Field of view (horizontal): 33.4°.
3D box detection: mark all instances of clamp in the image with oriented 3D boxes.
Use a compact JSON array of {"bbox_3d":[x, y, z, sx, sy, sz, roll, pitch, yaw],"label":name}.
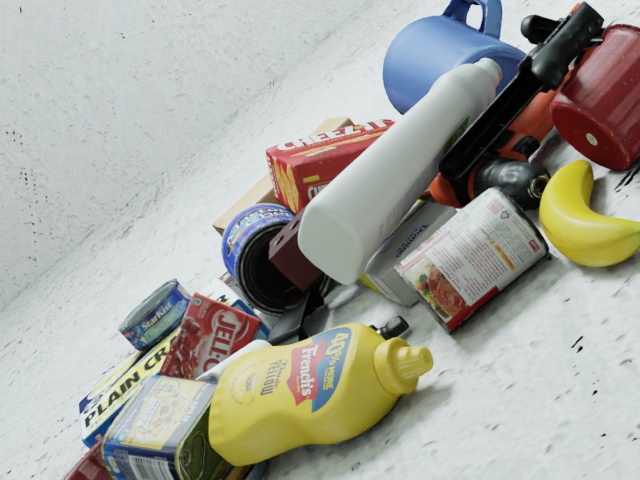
[{"bbox_3d":[0.251,-0.214,1.113,0.171,0.120,0.039,-128,51,-79],"label":"clamp"},{"bbox_3d":[0.185,-0.140,0.923,0.209,0.036,0.165,-48,2,-42],"label":"clamp"}]

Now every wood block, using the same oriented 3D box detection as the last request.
[{"bbox_3d":[-0.024,-0.053,1.340,0.206,0.090,0.090,-43,15,-10],"label":"wood block"}]

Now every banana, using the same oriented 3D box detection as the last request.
[{"bbox_3d":[0.197,-0.018,0.789,0.069,0.037,0.198,-17,18,1],"label":"banana"}]

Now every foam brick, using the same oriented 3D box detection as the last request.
[{"bbox_3d":[-0.007,0.001,1.042,0.078,0.051,0.053,-45,16,14],"label":"foam brick"}]

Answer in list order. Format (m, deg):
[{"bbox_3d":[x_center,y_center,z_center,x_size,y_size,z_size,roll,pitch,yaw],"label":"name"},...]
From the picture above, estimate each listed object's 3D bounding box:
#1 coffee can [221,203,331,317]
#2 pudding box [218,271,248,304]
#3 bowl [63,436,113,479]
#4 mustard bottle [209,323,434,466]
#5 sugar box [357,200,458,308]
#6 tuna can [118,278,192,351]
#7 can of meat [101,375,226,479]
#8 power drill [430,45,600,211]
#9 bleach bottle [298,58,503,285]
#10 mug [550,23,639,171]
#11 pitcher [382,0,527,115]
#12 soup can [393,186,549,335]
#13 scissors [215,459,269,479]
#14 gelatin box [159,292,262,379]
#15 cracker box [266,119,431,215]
[{"bbox_3d":[-0.050,0.019,1.167,0.103,0.102,0.140,-41,14,-2],"label":"coffee can"},{"bbox_3d":[-0.130,0.084,1.309,0.113,0.039,0.090,-38,14,11],"label":"pudding box"},{"bbox_3d":[-0.179,0.222,0.987,0.162,0.055,0.162,-38,15,11],"label":"bowl"},{"bbox_3d":[0.003,0.112,0.816,0.192,0.058,0.096,-20,35,35],"label":"mustard bottle"},{"bbox_3d":[0.074,0.006,1.004,0.093,0.048,0.176,-45,18,-5],"label":"sugar box"},{"bbox_3d":[-0.180,0.083,1.179,0.086,0.033,0.086,-39,12,9],"label":"tuna can"},{"bbox_3d":[-0.121,0.160,0.889,0.084,0.057,0.102,2,37,28],"label":"can of meat"},{"bbox_3d":[0.198,-0.096,0.965,0.187,0.057,0.185,-43,17,-11],"label":"power drill"},{"bbox_3d":[0.084,-0.076,0.969,0.250,0.068,0.103,-47,-13,-26],"label":"bleach bottle"},{"bbox_3d":[0.232,-0.113,0.855,0.081,0.093,0.117,-48,31,-8],"label":"mug"},{"bbox_3d":[0.159,-0.181,1.163,0.145,0.149,0.243,-29,18,-1],"label":"pitcher"},{"bbox_3d":[0.116,0.015,0.823,0.102,0.068,0.068,-40,14,2],"label":"soup can"},{"bbox_3d":[-0.051,0.164,0.914,0.096,0.016,0.201,-29,18,40],"label":"scissors"},{"bbox_3d":[-0.108,0.106,1.056,0.030,0.073,0.089,92,-159,-79],"label":"gelatin box"},{"bbox_3d":[0.036,-0.082,1.185,0.164,0.072,0.214,-14,12,-8],"label":"cracker box"}]
